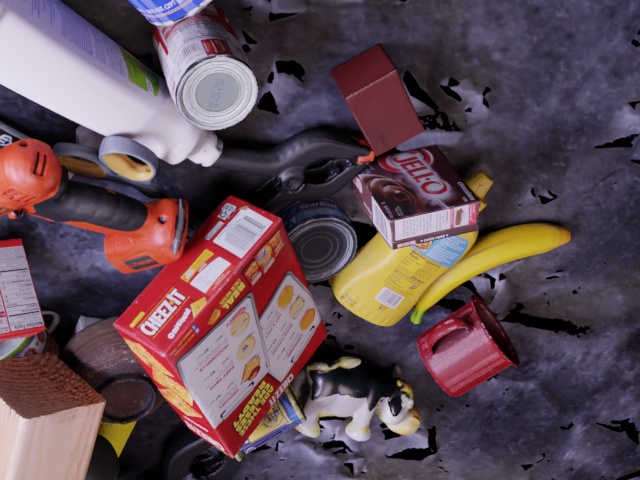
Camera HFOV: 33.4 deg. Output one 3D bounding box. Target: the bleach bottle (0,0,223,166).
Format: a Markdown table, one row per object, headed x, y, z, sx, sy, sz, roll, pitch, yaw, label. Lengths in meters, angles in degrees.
| x | y | z | sx | sy | sz | roll | pitch | yaw | label |
| --- | --- | --- | --- | --- | --- | --- | --- | --- | --- |
| -0.175 | -0.123 | 0.844 | 0.068 | 0.102 | 0.250 | -41 | 130 | 20 | bleach bottle |

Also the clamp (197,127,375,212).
| x | y | z | sx | sy | sz | roll | pitch | yaw | label |
| --- | --- | --- | --- | --- | --- | --- | --- | --- | --- |
| -0.034 | -0.055 | 1.000 | 0.171 | 0.039 | 0.120 | -9 | 142 | -10 | clamp |

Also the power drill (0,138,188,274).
| x | y | z | sx | sy | sz | roll | pitch | yaw | label |
| --- | --- | --- | --- | --- | --- | --- | --- | --- | --- |
| -0.221 | -0.021 | 0.901 | 0.187 | 0.057 | 0.185 | 18 | 159 | -39 | power drill |

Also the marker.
| x | y | z | sx | sy | sz | roll | pitch | yaw | label |
| --- | --- | --- | --- | --- | --- | --- | --- | --- | --- |
| -0.260 | -0.085 | 0.900 | 0.121 | 0.020 | 0.020 | 31 | 112 | -37 | marker |

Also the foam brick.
| x | y | z | sx | sy | sz | roll | pitch | yaw | label |
| --- | --- | --- | --- | --- | --- | --- | --- | --- | --- |
| 0.052 | -0.126 | 0.964 | 0.053 | 0.051 | 0.078 | -28 | 132 | 4 | foam brick |

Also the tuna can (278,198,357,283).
| x | y | z | sx | sy | sz | roll | pitch | yaw | label |
| --- | --- | --- | --- | --- | --- | --- | --- | --- | --- |
| -0.007 | 0.001 | 1.058 | 0.086 | 0.034 | 0.086 | -11 | 131 | -13 | tuna can |

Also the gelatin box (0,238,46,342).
| x | y | z | sx | sy | sz | roll | pitch | yaw | label |
| --- | --- | --- | --- | --- | --- | --- | --- | --- | --- |
| -0.288 | 0.046 | 0.936 | 0.030 | 0.089 | 0.073 | -22 | 172 | 37 | gelatin box |

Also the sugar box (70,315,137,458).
| x | y | z | sx | sy | sz | roll | pitch | yaw | label |
| --- | --- | --- | --- | --- | --- | --- | --- | --- | --- |
| -0.229 | 0.161 | 1.098 | 0.093 | 0.048 | 0.176 | 12 | 124 | -28 | sugar box |

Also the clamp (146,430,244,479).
| x | y | z | sx | sy | sz | roll | pitch | yaw | label |
| --- | --- | --- | --- | --- | --- | --- | --- | --- | --- |
| -0.156 | 0.270 | 1.221 | 0.164 | 0.036 | 0.210 | 8 | 128 | -27 | clamp |

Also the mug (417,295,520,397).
| x | y | z | sx | sy | sz | roll | pitch | yaw | label |
| --- | --- | --- | --- | --- | --- | --- | --- | --- | --- |
| 0.156 | 0.117 | 1.177 | 0.082 | 0.093 | 0.117 | -35 | 147 | 15 | mug |

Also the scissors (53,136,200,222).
| x | y | z | sx | sy | sz | roll | pitch | yaw | label |
| --- | --- | --- | --- | --- | --- | --- | --- | --- | --- |
| -0.167 | -0.050 | 0.927 | 0.096 | 0.016 | 0.202 | 5 | 165 | 5 | scissors |

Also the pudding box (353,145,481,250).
| x | y | z | sx | sy | sz | roll | pitch | yaw | label |
| --- | --- | --- | --- | --- | --- | --- | --- | --- | --- |
| 0.088 | -0.042 | 1.006 | 0.090 | 0.113 | 0.039 | -13 | 128 | -11 | pudding box |

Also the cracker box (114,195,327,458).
| x | y | z | sx | sy | sz | roll | pitch | yaw | label |
| --- | --- | --- | --- | --- | --- | --- | --- | --- | --- |
| -0.085 | 0.085 | 1.004 | 0.164 | 0.072 | 0.213 | -51 | 150 | -21 | cracker box |

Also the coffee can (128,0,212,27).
| x | y | z | sx | sy | sz | roll | pitch | yaw | label |
| --- | --- | --- | --- | --- | --- | --- | --- | --- | --- |
| -0.135 | -0.237 | 0.765 | 0.103 | 0.103 | 0.140 | -39 | 131 | 12 | coffee can |

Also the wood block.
| x | y | z | sx | sy | sz | roll | pitch | yaw | label |
| --- | --- | --- | --- | --- | --- | --- | --- | --- | --- |
| -0.275 | 0.216 | 0.959 | 0.090 | 0.091 | 0.206 | -6 | 121 | -50 | wood block |

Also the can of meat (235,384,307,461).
| x | y | z | sx | sy | sz | roll | pitch | yaw | label |
| --- | --- | --- | --- | --- | --- | --- | --- | --- | --- |
| -0.073 | 0.168 | 1.132 | 0.084 | 0.057 | 0.102 | -29 | 90 | 0 | can of meat |

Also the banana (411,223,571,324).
| x | y | z | sx | sy | sz | roll | pitch | yaw | label |
| --- | --- | --- | --- | --- | --- | --- | --- | --- | --- |
| 0.175 | 0.023 | 1.148 | 0.198 | 0.037 | 0.069 | -27 | 151 | 4 | banana |

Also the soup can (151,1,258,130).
| x | y | z | sx | sy | sz | roll | pitch | yaw | label |
| --- | --- | --- | --- | --- | --- | --- | --- | --- | --- |
| -0.094 | -0.143 | 0.859 | 0.068 | 0.102 | 0.068 | -11 | 131 | -13 | soup can |

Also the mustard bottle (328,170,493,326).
| x | y | z | sx | sy | sz | roll | pitch | yaw | label |
| --- | --- | --- | --- | --- | --- | --- | --- | --- | --- |
| 0.103 | 0.002 | 1.084 | 0.096 | 0.058 | 0.192 | 29 | 114 | -38 | mustard bottle |
